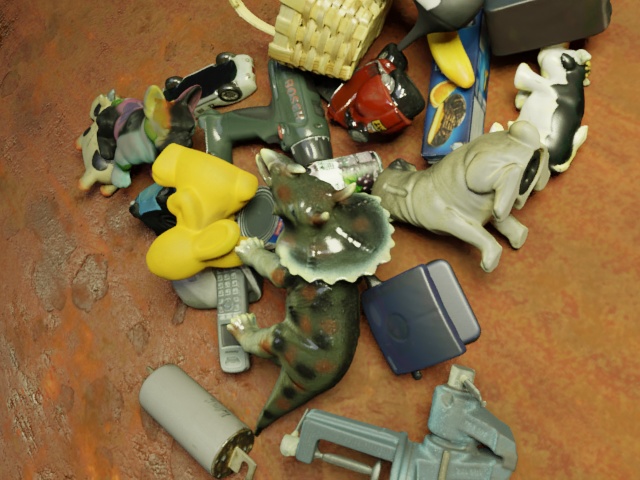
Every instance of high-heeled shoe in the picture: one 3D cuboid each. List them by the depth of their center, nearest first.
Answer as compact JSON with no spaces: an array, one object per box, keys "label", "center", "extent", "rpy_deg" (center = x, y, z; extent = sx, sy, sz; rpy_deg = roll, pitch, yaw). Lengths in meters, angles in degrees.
[{"label":"high-heeled shoe","center":[0.120,-0.338,0.629],"extent":[0.145,0.086,0.249],"rpy_deg":[-34,59,51]}]

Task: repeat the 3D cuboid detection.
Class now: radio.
[{"label":"radio","center":[0.271,-0.333,0.640],"extent":[0.131,0.073,0.229],"rpy_deg":[-2,60,28]}]

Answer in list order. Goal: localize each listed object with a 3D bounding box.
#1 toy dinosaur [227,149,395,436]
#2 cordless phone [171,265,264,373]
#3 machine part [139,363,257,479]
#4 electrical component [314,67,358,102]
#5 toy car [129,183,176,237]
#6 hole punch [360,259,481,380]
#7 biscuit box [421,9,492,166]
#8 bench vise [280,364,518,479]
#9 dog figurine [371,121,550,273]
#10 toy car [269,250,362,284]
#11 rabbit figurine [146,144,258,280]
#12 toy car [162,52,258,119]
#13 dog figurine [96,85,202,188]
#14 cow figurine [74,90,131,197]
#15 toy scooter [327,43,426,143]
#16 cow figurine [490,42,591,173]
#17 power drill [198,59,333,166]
[{"label":"toy dinosaur","center":[-0.011,0.091,0.631],"extent":[0.192,0.131,0.404],"rpy_deg":[21,117,49]},{"label":"cordless phone","center":[-0.151,0.100,0.779],"extent":[0.147,0.088,0.184],"rpy_deg":[-10,75,27]},{"label":"machine part","center":[-0.174,0.247,0.749],"extent":[0.244,0.079,0.079],"rpy_deg":[27,90,34]},{"label":"electrical component","center":[0.019,-0.232,0.815],"extent":[0.094,0.021,0.063],"rpy_deg":[-46,59,11]},{"label":"toy car","center":[-0.224,-0.063,0.866],"extent":[0.162,0.109,0.103],"rpy_deg":[-7,49,40]},{"label":"hole punch","center":[0.109,0.090,0.616],"extent":[0.116,0.092,0.142],"rpy_deg":[-29,82,22]},{"label":"biscuit box","center":[0.177,-0.191,0.689],"extent":[0.063,0.059,0.202],"rpy_deg":[2,76,31]},{"label":"bench vise","center":[0.077,0.228,0.575],"extent":[0.241,0.129,0.223],"rpy_deg":[12,101,14]},{"label":"dog figurine","center":[0.145,-0.074,0.615],"extent":[0.191,0.121,0.172],"rpy_deg":[29,118,32]},{"label":"toy car","center":[-0.002,-0.002,0.739],"extent":[0.202,0.053,0.089],"rpy_deg":[16,90,36]},{"label":"rabbit figurine","center":[-0.156,-0.019,0.714],"extent":[0.163,0.121,0.173],"rpy_deg":[25,78,22]},{"label":"toy car","center":[-0.198,-0.259,0.929],"extent":[0.202,0.056,0.073],"rpy_deg":[-14,75,27]},{"label":"dog figurine","center":[-0.274,-0.193,0.869],"extent":[0.219,0.108,0.191],"rpy_deg":[-42,67,44]},{"label":"cow figurine","center":[-0.396,-0.192,1.005],"extent":[0.127,0.085,0.195],"rpy_deg":[-29,60,26]},{"label":"toy scooter","center":[0.066,-0.186,0.728],"extent":[0.135,0.075,0.184],"rpy_deg":[-33,33,22]},{"label":"cow figurine","center":[0.272,-0.163,0.621],"extent":[0.098,0.068,0.167],"rpy_deg":[24,88,33]},{"label":"power drill","center":[-0.082,-0.151,0.811],"extent":[0.207,0.086,0.232],"rpy_deg":[-12,83,32]}]
